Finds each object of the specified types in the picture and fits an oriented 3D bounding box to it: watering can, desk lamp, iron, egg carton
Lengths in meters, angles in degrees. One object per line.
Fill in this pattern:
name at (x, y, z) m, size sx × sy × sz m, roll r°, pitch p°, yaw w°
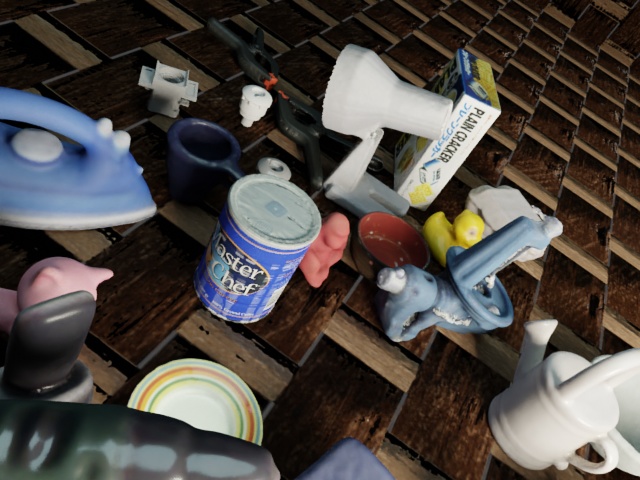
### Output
watering can at (0.286, 0.173, 0.660) m, size 0.101 × 0.194 × 0.172 m, roll -22°, pitch 63°, yaw -43°
desk lamp at (0.083, -0.149, 0.837) m, size 0.203 × 0.213 × 0.118 m, roll 33°, pitch 41°, yaw 1°
iron at (-0.292, -0.097, 0.607) m, size 0.259 × 0.141 × 0.118 m, roll 8°, pitch 46°, yaw -25°
egg carton at (0.317, -0.029, 0.975) m, size 0.107 × 0.069 × 0.150 m, roll -3°, pitch 52°, yaw -34°

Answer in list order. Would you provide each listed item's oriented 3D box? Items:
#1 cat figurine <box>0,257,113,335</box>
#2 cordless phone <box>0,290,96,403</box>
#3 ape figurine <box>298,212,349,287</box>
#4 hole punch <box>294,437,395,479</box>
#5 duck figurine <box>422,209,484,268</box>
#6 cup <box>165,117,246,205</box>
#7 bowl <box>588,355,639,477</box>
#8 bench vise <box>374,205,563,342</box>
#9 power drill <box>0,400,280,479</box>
cat figurine at (-0.255, 0.050, 0.503) m, size 0.128 × 0.117 × 0.067 m, roll 12°, pitch 44°, yaw -22°
cordless phone at (-0.237, 0.101, 0.412) m, size 0.148 × 0.185 × 0.094 m, roll -24°, pitch 65°, yaw -44°
ape figurine at (0.007, 0.003, 0.733) m, size 0.078 × 0.092 × 0.076 m, roll -8°, pitch 54°, yaw -37°
hole punch at (0.018, 0.248, 0.499) m, size 0.101 × 0.091 × 0.108 m, roll -25°, pitch 66°, yaw -44°
duck figurine at (0.212, -0.010, 0.878) m, size 0.078 × 0.086 × 0.104 m, roll -11°, pitch 56°, yaw -39°
cup at (-0.145, -0.082, 0.719) m, size 0.117 × 0.095 × 0.092 m, roll 41°, pitch 41°, yaw 10°
bowl at (0.398, 0.241, 0.755) m, size 0.168 × 0.074 × 0.167 m, roll 17°, pitch 43°, yaw -17°
bench vise at (0.182, 0.051, 0.696) m, size 0.208 × 0.219 × 0.121 m, roll -9°, pitch 55°, yaw -37°
power drill at (-0.165, 0.169, 0.372) m, size 0.230 × 0.208 × 0.075 m, roll 16°, pitch 43°, yaw -18°
